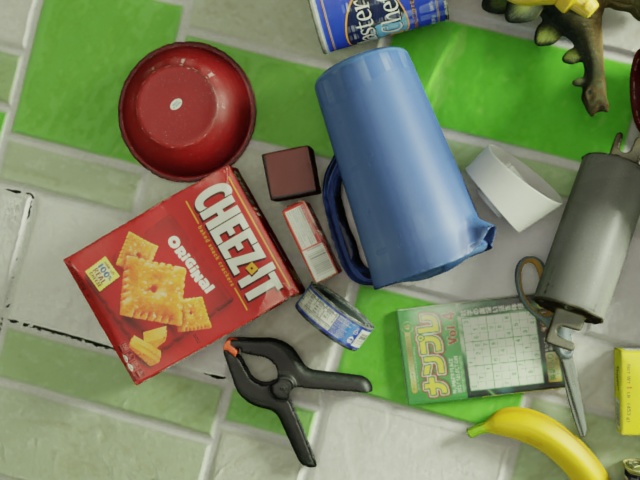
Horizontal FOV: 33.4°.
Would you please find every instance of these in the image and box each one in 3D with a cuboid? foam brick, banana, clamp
[{"bbox_3d":[-0.030,-0.072,1.170,0.051,0.078,0.053,-11,91,5],"label":"foam brick"},{"bbox_3d":[0.260,0.240,1.167,0.198,0.037,0.070,35,111,6],"label":"banana"},{"bbox_3d":[-0.041,0.173,1.193,0.171,0.039,0.120,27,88,2],"label":"clamp"}]

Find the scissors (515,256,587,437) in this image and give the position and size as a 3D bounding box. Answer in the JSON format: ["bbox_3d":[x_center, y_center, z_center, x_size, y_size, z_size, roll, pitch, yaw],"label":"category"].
[{"bbox_3d":[0.279,0.103,1.160,0.096,0.016,0.202,-26,90,-11],"label":"scissors"}]

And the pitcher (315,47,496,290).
[{"bbox_3d":[0.074,-0.072,1.143,0.149,0.145,0.243,-19,85,-7],"label":"pitcher"}]

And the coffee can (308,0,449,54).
[{"bbox_3d":[0.058,-0.268,1.147,0.140,0.103,0.103,-14,89,5],"label":"coffee can"}]

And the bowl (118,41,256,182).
[{"bbox_3d":[-0.154,-0.146,1.193,0.162,0.055,0.162,0,90,5],"label":"bowl"}]

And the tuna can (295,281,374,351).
[{"bbox_3d":[0.016,0.083,1.162,0.086,0.086,0.034,37,96,4],"label":"tuna can"}]

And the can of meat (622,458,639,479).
[{"bbox_3d":[0.376,0.283,1.144,0.102,0.057,0.084,1,93,6],"label":"can of meat"}]

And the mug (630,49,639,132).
[{"bbox_3d":[0.380,-0.149,1.130,0.081,0.093,0.117,-4,121,1],"label":"mug"}]

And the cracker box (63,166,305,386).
[{"bbox_3d":[-0.149,0.039,1.185,0.214,0.072,0.164,-30,88,4],"label":"cracker box"}]

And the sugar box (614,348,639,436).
[{"bbox_3d":[0.408,0.163,1.144,0.176,0.048,0.093,-1,90,7],"label":"sugar box"}]

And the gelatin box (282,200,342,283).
[{"bbox_3d":[-0.008,0.001,1.170,0.030,0.073,0.089,-25,87,4],"label":"gelatin box"}]

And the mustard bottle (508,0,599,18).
[{"bbox_3d":[0.203,-0.293,1.069,0.191,0.058,0.096,44,106,6],"label":"mustard bottle"}]
